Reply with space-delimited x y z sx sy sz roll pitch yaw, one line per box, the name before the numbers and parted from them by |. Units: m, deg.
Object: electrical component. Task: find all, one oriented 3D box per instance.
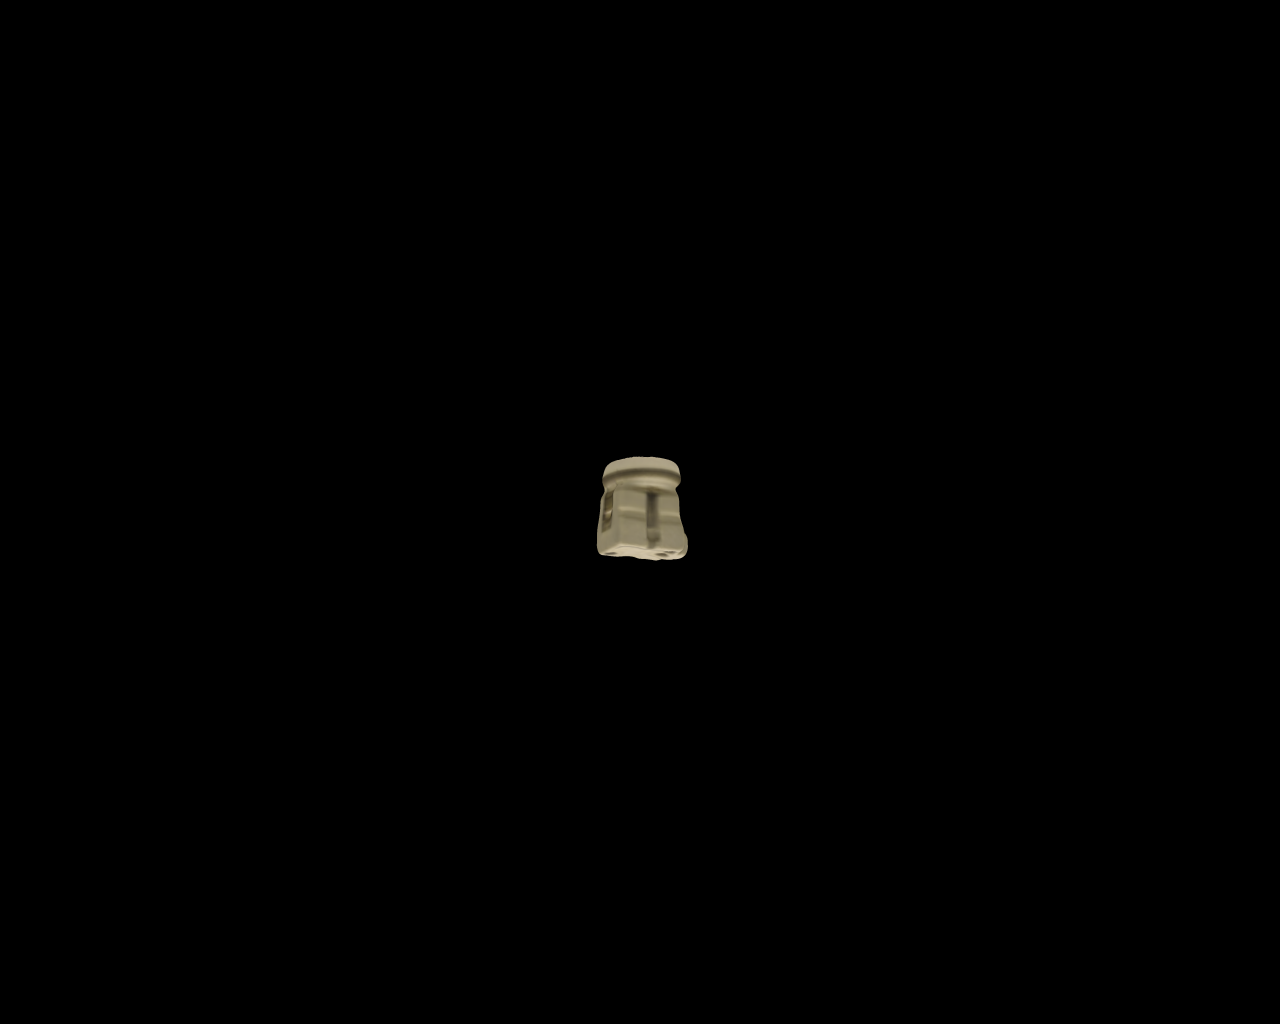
electrical component | 0.001 -0.003 0.650 0.066 0.055 0.048 7 -15 -26
